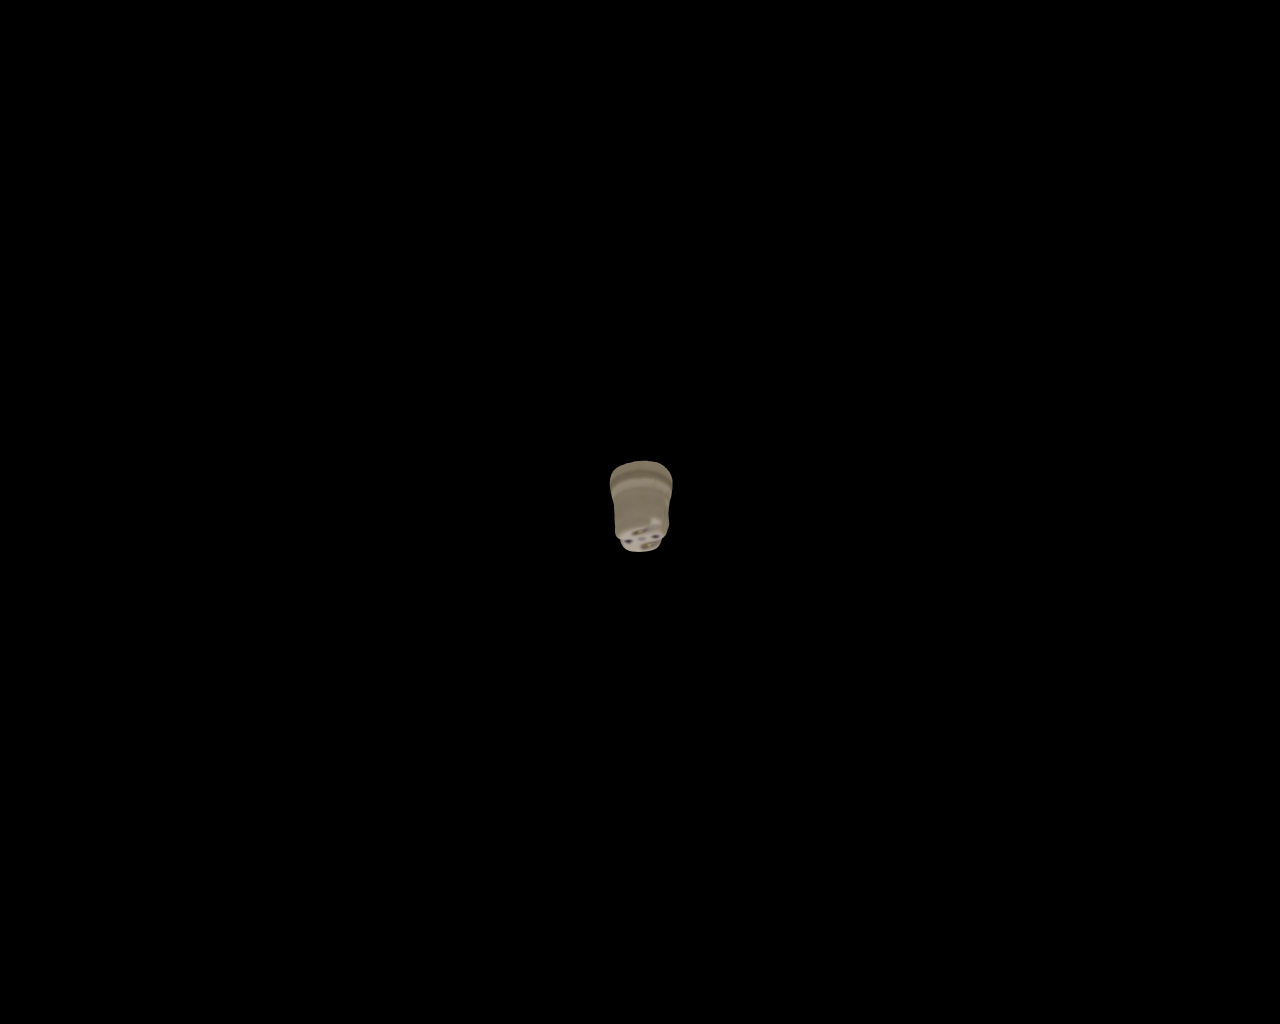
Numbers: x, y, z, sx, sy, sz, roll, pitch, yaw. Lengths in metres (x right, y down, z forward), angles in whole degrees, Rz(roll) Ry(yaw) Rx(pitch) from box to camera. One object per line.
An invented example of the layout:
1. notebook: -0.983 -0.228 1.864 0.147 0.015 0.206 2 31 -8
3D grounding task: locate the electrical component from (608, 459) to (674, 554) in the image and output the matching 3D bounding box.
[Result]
1. electrical component: 0.001 -0.003 0.650 0.040 0.046 0.040 0 -30 0
